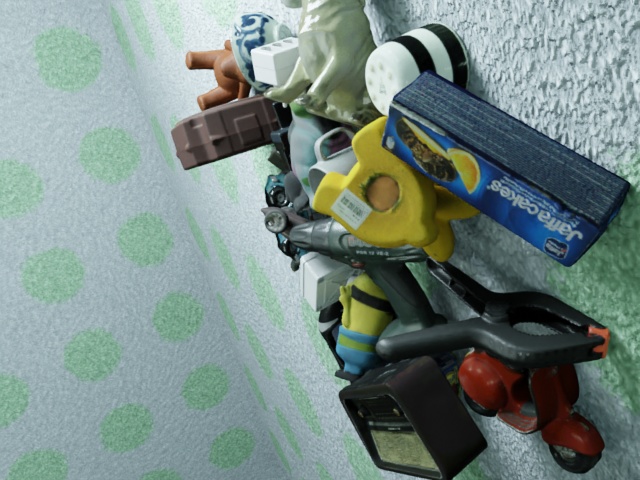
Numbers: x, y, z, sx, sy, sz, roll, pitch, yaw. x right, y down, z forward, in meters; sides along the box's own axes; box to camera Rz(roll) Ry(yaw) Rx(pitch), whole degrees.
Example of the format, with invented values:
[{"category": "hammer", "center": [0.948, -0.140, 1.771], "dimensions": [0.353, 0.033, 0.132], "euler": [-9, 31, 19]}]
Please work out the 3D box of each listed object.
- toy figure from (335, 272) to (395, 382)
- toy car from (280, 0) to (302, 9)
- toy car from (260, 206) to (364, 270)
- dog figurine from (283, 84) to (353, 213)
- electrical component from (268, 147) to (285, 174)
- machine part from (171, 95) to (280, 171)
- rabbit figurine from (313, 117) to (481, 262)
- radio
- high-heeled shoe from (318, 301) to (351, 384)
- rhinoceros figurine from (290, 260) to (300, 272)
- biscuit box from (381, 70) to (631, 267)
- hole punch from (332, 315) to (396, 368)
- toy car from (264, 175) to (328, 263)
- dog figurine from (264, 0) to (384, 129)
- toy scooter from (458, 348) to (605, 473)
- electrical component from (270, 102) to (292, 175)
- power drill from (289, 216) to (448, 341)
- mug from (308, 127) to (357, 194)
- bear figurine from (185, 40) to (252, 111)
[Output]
[{"category": "toy figure", "center": [0.076, 0.137, 0.857], "dimensions": [0.082, 0.089, 0.180], "euler": [17, -99, -71]}, {"category": "toy car", "center": [-0.037, -0.390, 0.663], "dimensions": [0.201, 0.056, 0.074], "euler": [95, 152, -51]}, {"category": "toy car", "center": [-0.002, -0.003, 0.850], "dimensions": [0.089, 0.202, 0.053], "euler": [-45, -24, -76]}, {"category": "dog figurine", "center": [-0.010, -0.158, 0.791], "dimensions": [0.192, 0.108, 0.219], "euler": [1, 109, 71]}, {"category": "electrical component", "center": [-0.060, -0.137, 0.992], "dimensions": [0.078, 0.045, 0.102], "euler": [34, 163, -16]}, {"category": "machine part", "center": [-0.158, -0.196, 0.970], "dimensions": [0.201, 0.201, 0.087], "euler": [5, 115, 68]}, {"category": "rabbit figurine", "center": [0.098, -0.057, 0.599], "dimensions": [0.162, 0.173, 0.121], "euler": [31, 109, 8]}, {"category": "radio", "center": [0.110, 0.238, 0.722], "dimensions": [0.131, 0.073, 0.229], "euler": [59, 156, 8]}, {"category": "high-heeled shoe", "center": [0.065, 0.215, 1.030], "dimensions": [0.248, 0.086, 0.145], "euler": [69, 174, -48]}, {"category": "rhinoceros figurine", "center": [-0.008, 0.029, 1.050], "dimensions": [0.112, 0.073, 0.190], "euler": [-10, 102, 59]}, {"category": "biscuit box", "center": [0.152, -0.065, 0.463], "dimensions": [0.203, 0.063, 0.059], "euler": [37, 152, 19]}, {"category": "hole punch", "center": [0.090, 0.172, 0.935], "dimensions": [0.142, 0.092, 0.115], "euler": [62, 156, 21]}, {"category": "toy car", "center": [-0.037, -0.046, 0.956], "dimensions": [0.109, 0.103, 0.161], "euler": [-169, 62, -81]}, {"category": "dog figurine", "center": [0.039, -0.233, 0.622], "dimensions": [0.121, 0.172, 0.190], "euler": [26, 102, 41]}, {"category": "toy scooter", "center": [0.225, 0.156, 0.590], "dimensions": [0.184, 0.075, 0.135], "euler": [31, 141, 53]}, {"category": "electrical component", "center": [-0.039, -0.173, 0.887], "dimensions": [0.048, 0.075, 0.119], "euler": [24, 131, 63]}, {"category": "power drill", "center": [0.081, 0.052, 0.749], "dimensions": [0.232, 0.086, 0.207], "euler": [-11, 107, 41]}, {"category": "mug", "center": [0.043, -0.096, 0.699], "dimensions": [0.109, 0.107, 0.081], "euler": [61, 157, -13]}, {"category": "bear figurine", "center": [-0.158, -0.302, 0.964], "dimensions": [0.196, 0.132, 0.120], "euler": [-150, 44, -68]}]
